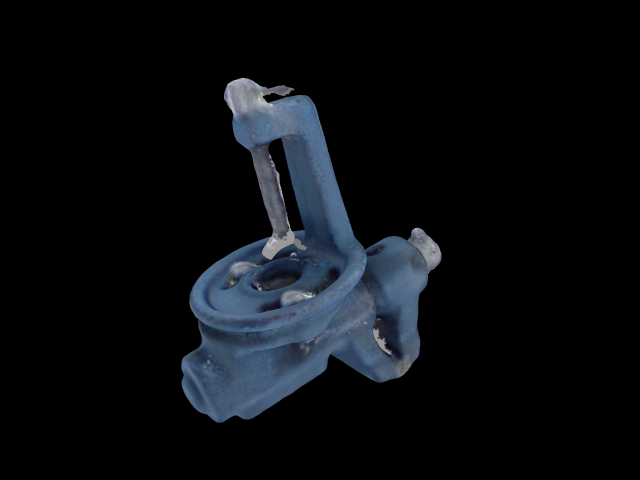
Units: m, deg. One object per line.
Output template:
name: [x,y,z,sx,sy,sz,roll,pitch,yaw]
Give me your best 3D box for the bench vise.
bench vise: [-0.006,-0.001,0.407,0.121,0.220,0.208,11,19,36]
